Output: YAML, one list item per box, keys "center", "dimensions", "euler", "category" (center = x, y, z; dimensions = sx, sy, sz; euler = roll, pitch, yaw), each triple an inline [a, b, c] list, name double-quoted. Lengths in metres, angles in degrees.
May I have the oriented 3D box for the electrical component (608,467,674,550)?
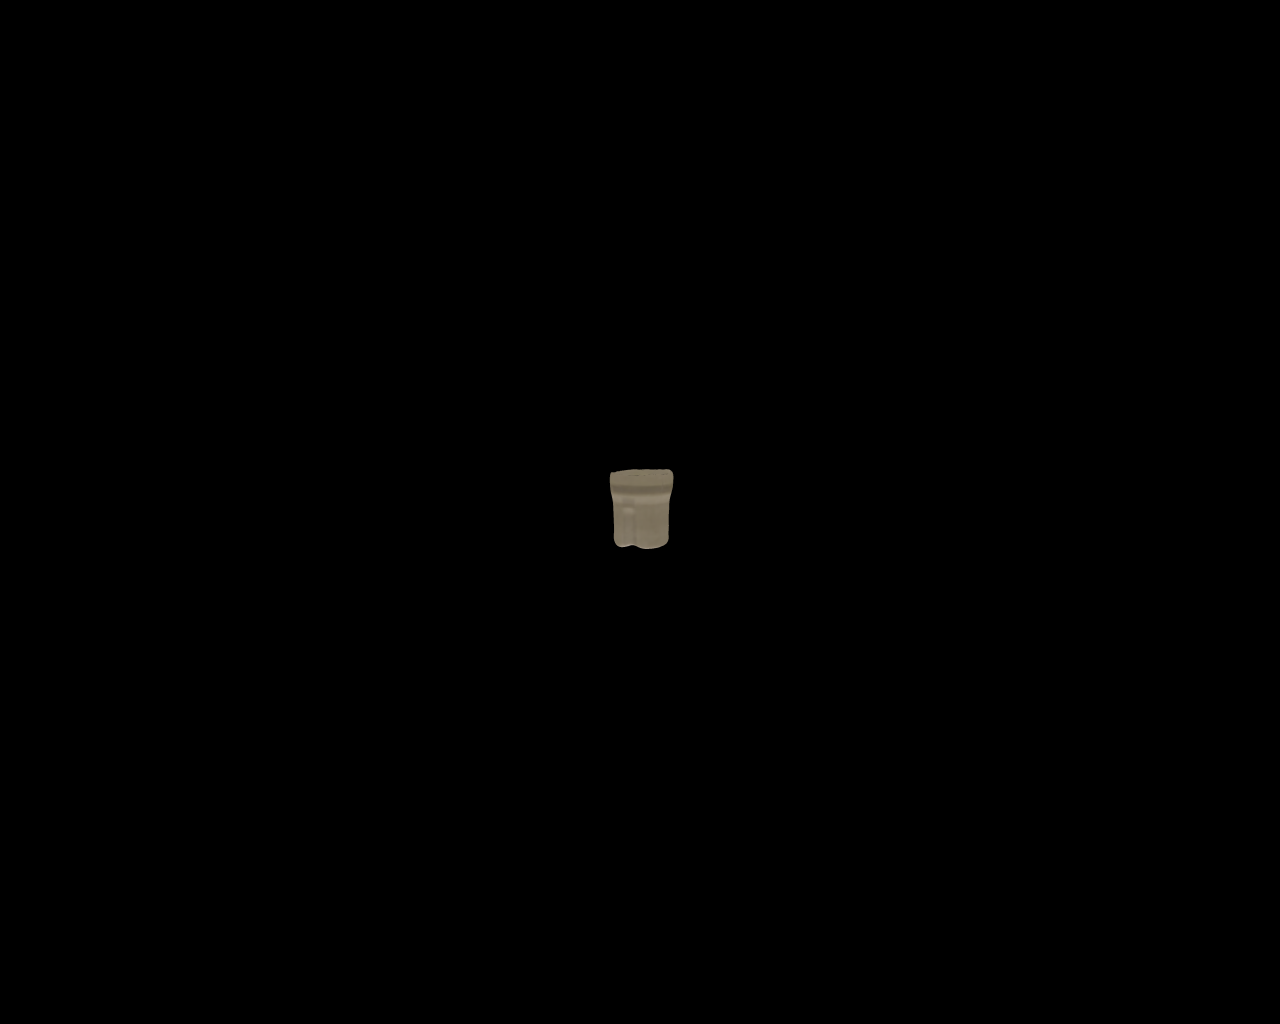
- center: [0.001, -0.003, 0.650]
  dimensions: [0.040, 0.046, 0.040]
  euler: [0, 7, 0]
  category: "electrical component"
